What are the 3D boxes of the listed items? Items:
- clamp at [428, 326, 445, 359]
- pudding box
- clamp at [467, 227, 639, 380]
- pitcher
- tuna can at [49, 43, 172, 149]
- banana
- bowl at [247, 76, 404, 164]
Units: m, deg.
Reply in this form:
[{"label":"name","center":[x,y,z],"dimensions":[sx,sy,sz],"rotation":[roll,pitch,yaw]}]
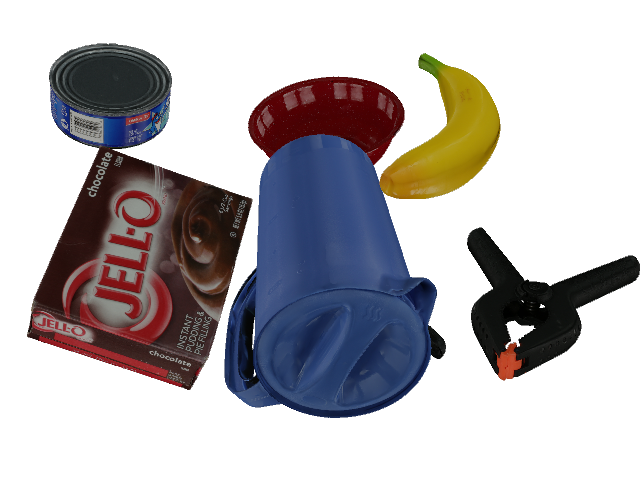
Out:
[{"label":"clamp","center":[0.077,0.074,1.193],"dimensions":[0.120,0.171,0.039],"rotation":[5,-43,-2]},{"label":"pudding box","center":[-0.093,0.013,0.565],"dimensions":[0.090,0.113,0.039],"rotation":[20,-41,-9]},{"label":"clamp","center":[0.183,0.052,0.964],"dimensions":[0.165,0.036,0.209],"rotation":[14,34,25]},{"label":"pitcher","center":[-0.002,0.023,0.883],"dimensions":[0.149,0.145,0.243],"rotation":[3,36,-8]},{"label":"tuna can","center":[-0.150,-0.104,0.765],"dimensions":[0.086,0.034,0.086],"rotation":[6,43,-5]},{"label":"banana","center":[0.088,-0.073,0.735],"dimensions":[0.069,0.037,0.197],"rotation":[10,33,7]},{"label":"bowl","center":[0.007,-0.106,1.110],"dimensions":[0.162,0.055,0.162],"rotation":[-4,39,3]}]
